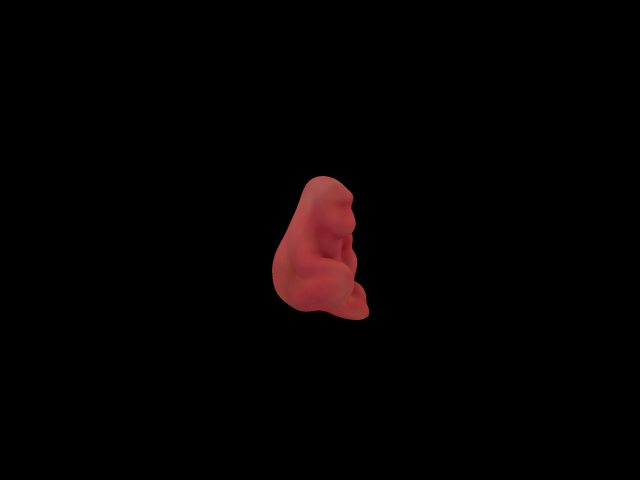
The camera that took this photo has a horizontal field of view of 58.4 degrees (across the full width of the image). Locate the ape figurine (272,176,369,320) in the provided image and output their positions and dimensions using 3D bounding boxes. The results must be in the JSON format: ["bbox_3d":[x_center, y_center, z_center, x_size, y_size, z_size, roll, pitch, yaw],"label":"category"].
[{"bbox_3d":[0.004,0.001,0.400,0.076,0.092,0.078,9,24,23],"label":"ape figurine"}]
